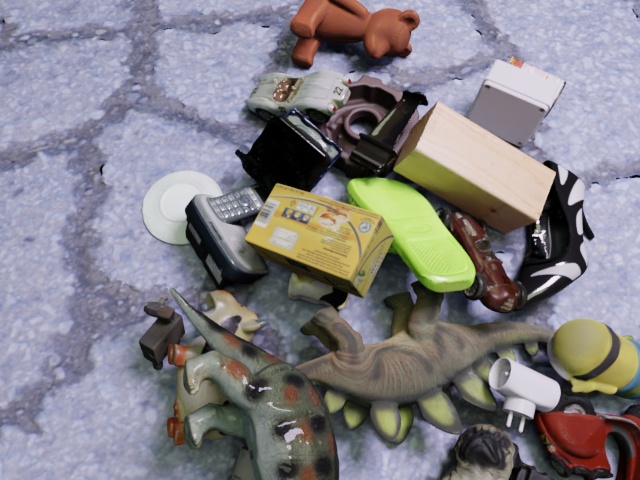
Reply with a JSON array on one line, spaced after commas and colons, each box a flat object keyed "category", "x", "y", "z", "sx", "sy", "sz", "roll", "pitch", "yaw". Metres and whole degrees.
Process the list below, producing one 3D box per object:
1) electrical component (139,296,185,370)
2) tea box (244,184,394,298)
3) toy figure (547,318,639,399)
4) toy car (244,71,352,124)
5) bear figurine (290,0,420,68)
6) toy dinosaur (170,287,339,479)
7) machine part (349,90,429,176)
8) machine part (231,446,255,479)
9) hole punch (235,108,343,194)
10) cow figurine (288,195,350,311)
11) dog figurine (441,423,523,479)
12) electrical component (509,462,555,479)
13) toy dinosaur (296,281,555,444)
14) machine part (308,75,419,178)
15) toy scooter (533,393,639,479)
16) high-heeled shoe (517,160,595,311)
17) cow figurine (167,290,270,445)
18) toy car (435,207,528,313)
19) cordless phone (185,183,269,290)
[{"category": "electrical component", "x": -0.218, "y": 0.124, "z": 0.734, "sx": 0.045, "sy": 0.102, "sz": 0.078, "roll": 28, "pitch": 60, "yaw": 14}, {"category": "tea box", "x": -0.001, "y": -0.002, "z": 0.709, "sx": 0.170, "sy": 0.068, "sz": 0.098, "roll": 22, "pitch": 74, "yaw": 29}, {"category": "toy figure", "x": 0.386, "y": 0.158, "z": 0.712, "sx": 0.180, "sy": 0.082, "sz": 0.089, "roll": 20, "pitch": 111, "yaw": -13}, {"category": "toy car", "x": -0.037, "y": -0.231, "z": 0.861, "sx": 0.202, "sy": 0.056, "sz": 0.073, "roll": 12, "pitch": 68, "yaw": 41}, {"category": "bear figurine", "x": 0.061, "y": -0.348, "z": 0.921, "sx": 0.196, "sy": 0.120, "sz": 0.132, "roll": 24, "pitch": 73, "yaw": 3}, {"category": "toy dinosaur", "x": -0.046, "y": 0.227, "z": 0.604, "sx": 0.192, "sy": 0.131, "sz": 0.405, "roll": -5, "pitch": 70, "yaw": -27}, {"category": "machine part", "x": 0.106, "y": -0.164, "z": 0.804, "sx": 0.139, "sy": 0.039, "sz": 0.084, "roll": -51, "pitch": 43, "yaw": 1}, {"category": "machine part", "x": -0.087, "y": 0.347, "z": 0.653, "sx": 0.079, "sy": 0.079, "sz": 0.243, "roll": 15, "pitch": 70, "yaw": 5}, {"category": "hole punch", "x": -0.041, "y": -0.124, "z": 0.809, "sx": 0.142, "sy": 0.115, "sz": 0.092, "roll": 40, "pitch": 31, "yaw": -4}, {"category": "cow figurine", "x": 0.015, "y": 0.017, "z": 0.794, "sx": 0.098, "sy": 0.068, "sz": 0.167, "roll": 16, "pitch": 71, "yaw": 1}, {"category": "dog figurine", "x": 0.156, "y": 0.326, "z": 0.665, "sx": 0.172, "sy": 0.121, "sz": 0.190, "roll": -15, "pitch": 30, "yaw": 34}, {"category": "electrical component", "x": 0.276, "y": 0.360, "z": 0.665, "sx": 0.115, "sy": 0.058, "sz": 0.134, "roll": 21, "pitch": 69, "yaw": 9}, {"category": "toy dinosaur", "x": 0.139, "y": 0.158, "z": 0.725, "sx": 0.472, "sy": 0.105, "sz": 0.198, "roll": -14, "pitch": 76, "yaw": -12}, {"category": "machine part", "x": 0.070, "y": -0.184, "z": 0.884, "sx": 0.179, "sy": 0.056, "sz": 0.179, "roll": 0, "pitch": 68, "yaw": 0}, {"category": "toy scooter", "x": 0.367, "y": 0.275, "z": 0.694, "sx": 0.184, "sy": 0.075, "sz": 0.135, "roll": 9, "pitch": 69, "yaw": -2}, {"category": "high-heeled shoe", "x": 0.327, "y": -0.015, "z": 0.792, "sx": 0.249, "sy": 0.086, "sz": 0.145, "roll": -36, "pitch": 93, "yaw": -32}, {"category": "cow figurine", "x": -0.136, "y": 0.164, "z": 0.717, "sx": 0.127, "sy": 0.085, "sz": 0.195, "roll": 5, "pitch": 77, "yaw": -27}, {"category": "toy car", "x": 0.224, "y": 0.019, "z": 0.760, "sx": 0.089, "sy": 0.053, "sz": 0.202, "roll": 14, "pitch": 38, "yaw": -21}, {"category": "cordless phone", "x": -0.097, "y": -0.018, "z": 0.809, "sx": 0.184, "sy": 0.088, "sz": 0.147, "roll": -24, "pitch": 69, "yaw": -30}]
